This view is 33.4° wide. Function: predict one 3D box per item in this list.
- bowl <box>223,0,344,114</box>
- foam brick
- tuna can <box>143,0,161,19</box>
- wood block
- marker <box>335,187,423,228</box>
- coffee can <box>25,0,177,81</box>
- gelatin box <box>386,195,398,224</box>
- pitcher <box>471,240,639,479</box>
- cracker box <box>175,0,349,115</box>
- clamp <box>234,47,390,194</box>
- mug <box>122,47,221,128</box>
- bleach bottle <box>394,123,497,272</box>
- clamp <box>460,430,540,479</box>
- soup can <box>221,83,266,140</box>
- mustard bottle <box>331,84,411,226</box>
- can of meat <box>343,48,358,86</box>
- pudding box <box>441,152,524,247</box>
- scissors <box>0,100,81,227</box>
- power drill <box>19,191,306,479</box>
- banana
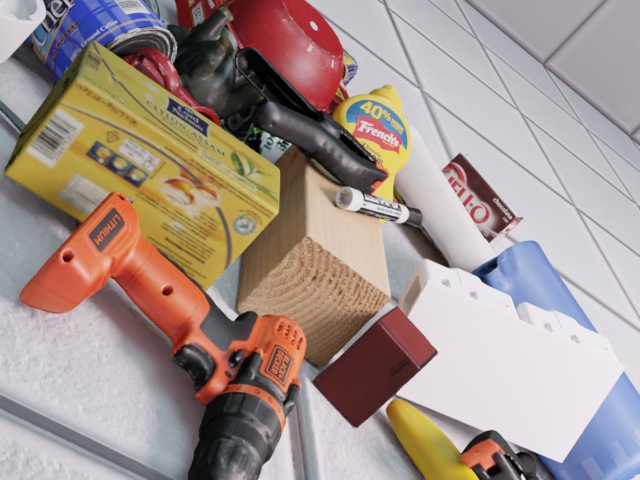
[{"bbox_3d":[-0.026,-0.210,1.123,0.162,0.055,0.162,39,26,-24],"label":"bowl"},{"bbox_3d":[0.045,0.101,0.843,0.053,0.078,0.051,48,21,7],"label":"foam brick"},{"bbox_3d":[-0.199,-0.226,1.043,0.086,0.034,0.086,24,51,-35],"label":"tuna can"},{"bbox_3d":[-0.007,0.001,0.921,0.090,0.090,0.206,36,22,-19],"label":"wood block"},{"bbox_3d":[0.055,-0.027,0.930,0.120,0.020,0.020,13,37,-54],"label":"marker"},{"bbox_3d":[-0.204,-0.190,0.914,0.140,0.103,0.102,50,23,17],"label":"coffee can"},{"bbox_3d":[0.043,-0.064,1.209,0.089,0.030,0.073,24,28,-41],"label":"gelatin box"},{"bbox_3d":[0.228,0.133,1.053,0.148,0.145,0.243,-11,59,-42],"label":"pitcher"},{"bbox_3d":[-0.066,-0.216,1.231,0.213,0.072,0.164,35,23,-32],"label":"cracker box"},{"bbox_3d":[-0.009,-0.100,0.926,0.171,0.039,0.120,34,27,-40],"label":"clamp"},{"bbox_3d":[-0.139,-0.104,0.862,0.093,0.117,0.081,-26,61,-32],"label":"mug"},{"bbox_3d":[0.149,-0.015,1.238,0.251,0.068,0.102,58,2,30],"label":"bleach bottle"},{"bbox_3d":[0.162,0.202,0.858,0.209,0.036,0.165,49,10,-39],"label":"clamp"},{"bbox_3d":[-0.049,-0.131,1.122,0.102,0.069,0.068,8,40,-56],"label":"soup can"},{"bbox_3d":[0.050,-0.101,1.147,0.096,0.058,0.191,33,50,-12],"label":"mustard bottle"},{"bbox_3d":[-0.001,-0.244,1.430,0.102,0.057,0.083,45,19,2],"label":"can of meat"},{"bbox_3d":[0.182,-0.038,1.320,0.113,0.090,0.039,50,22,16],"label":"pudding box"},{"bbox_3d":[-0.188,-0.040,0.783,0.201,0.016,0.096,39,22,-10],"label":"scissors"},{"bbox_3d":[-0.097,0.067,0.685,0.187,0.057,0.184,42,26,-11],"label":"power drill"},{"bbox_3d":[0.103,0.201,0.812,0.069,0.037,0.198,31,25,-34],"label":"banana"}]
